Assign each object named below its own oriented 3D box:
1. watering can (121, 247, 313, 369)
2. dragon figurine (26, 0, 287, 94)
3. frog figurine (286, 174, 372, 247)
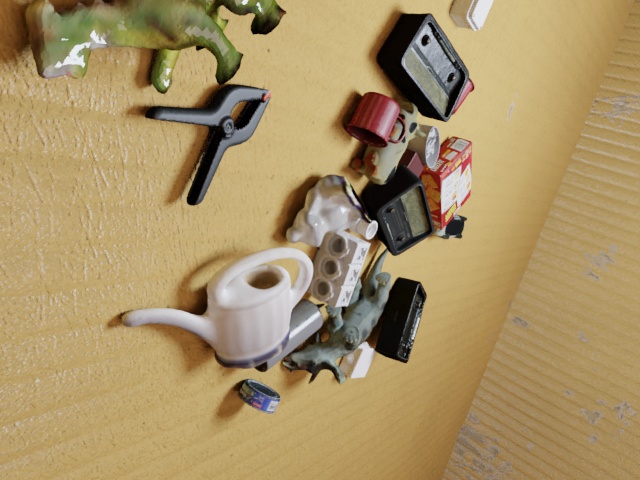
[{"bbox_3d":[-0.158,0.133,0.898,0.351,0.105,0.219,-21,129,-31],"label":"watering can"},{"bbox_3d":[-0.164,-0.322,0.587,0.414,0.123,0.238,-57,138,-13],"label":"dragon figurine"},{"bbox_3d":[0.003,-0.051,1.022,0.159,0.125,0.136,-28,157,10],"label":"frog figurine"}]
